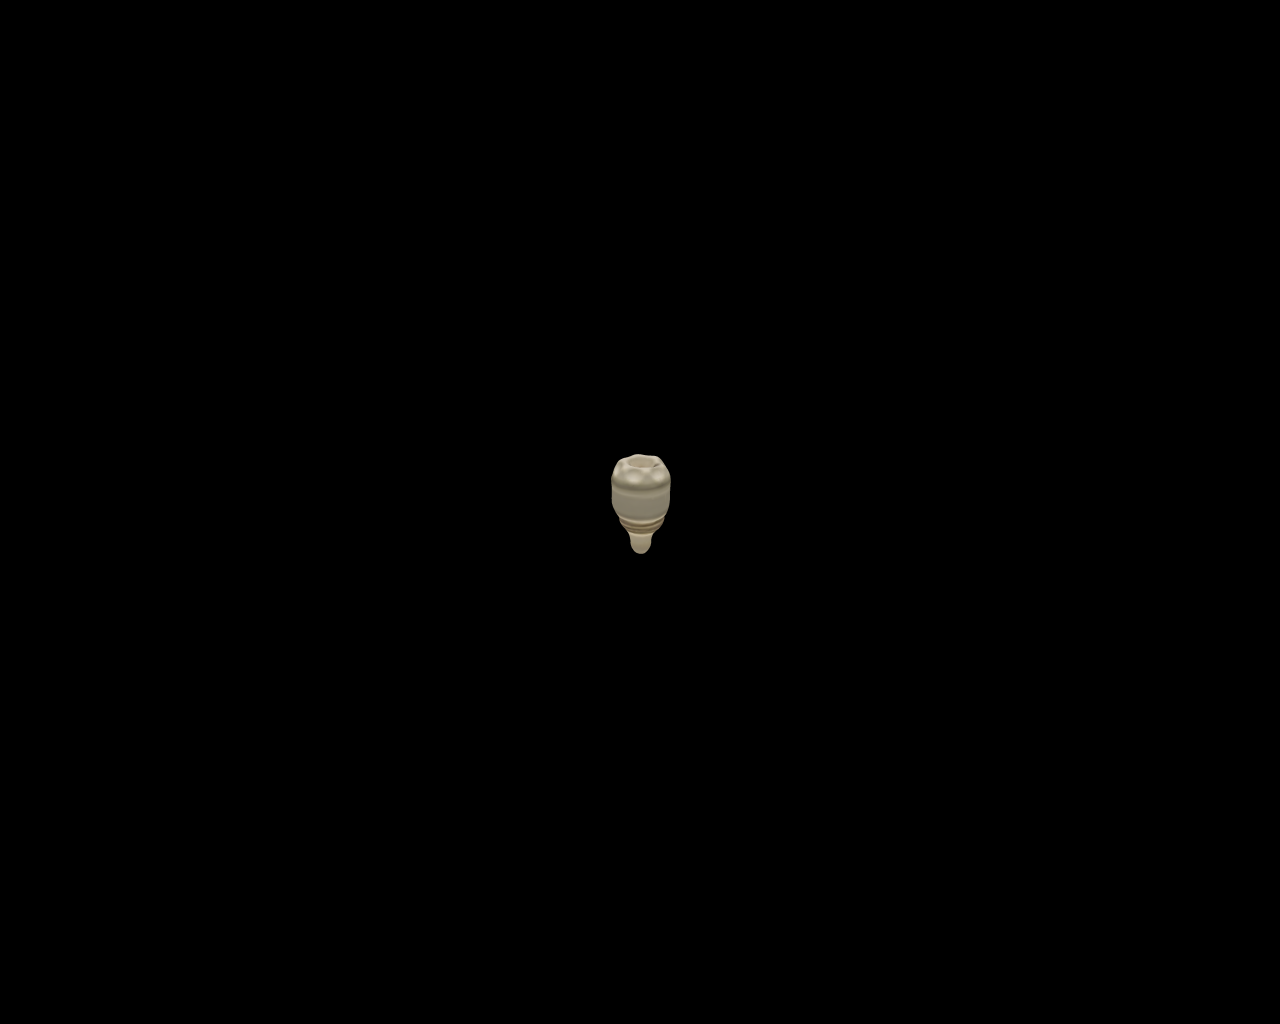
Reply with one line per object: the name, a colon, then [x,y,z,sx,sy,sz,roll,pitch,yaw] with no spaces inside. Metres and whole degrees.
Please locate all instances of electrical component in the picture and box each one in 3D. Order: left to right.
electrical component: [0.001,-0.003,0.650,0.035,0.061,0.035,0,24,0]
